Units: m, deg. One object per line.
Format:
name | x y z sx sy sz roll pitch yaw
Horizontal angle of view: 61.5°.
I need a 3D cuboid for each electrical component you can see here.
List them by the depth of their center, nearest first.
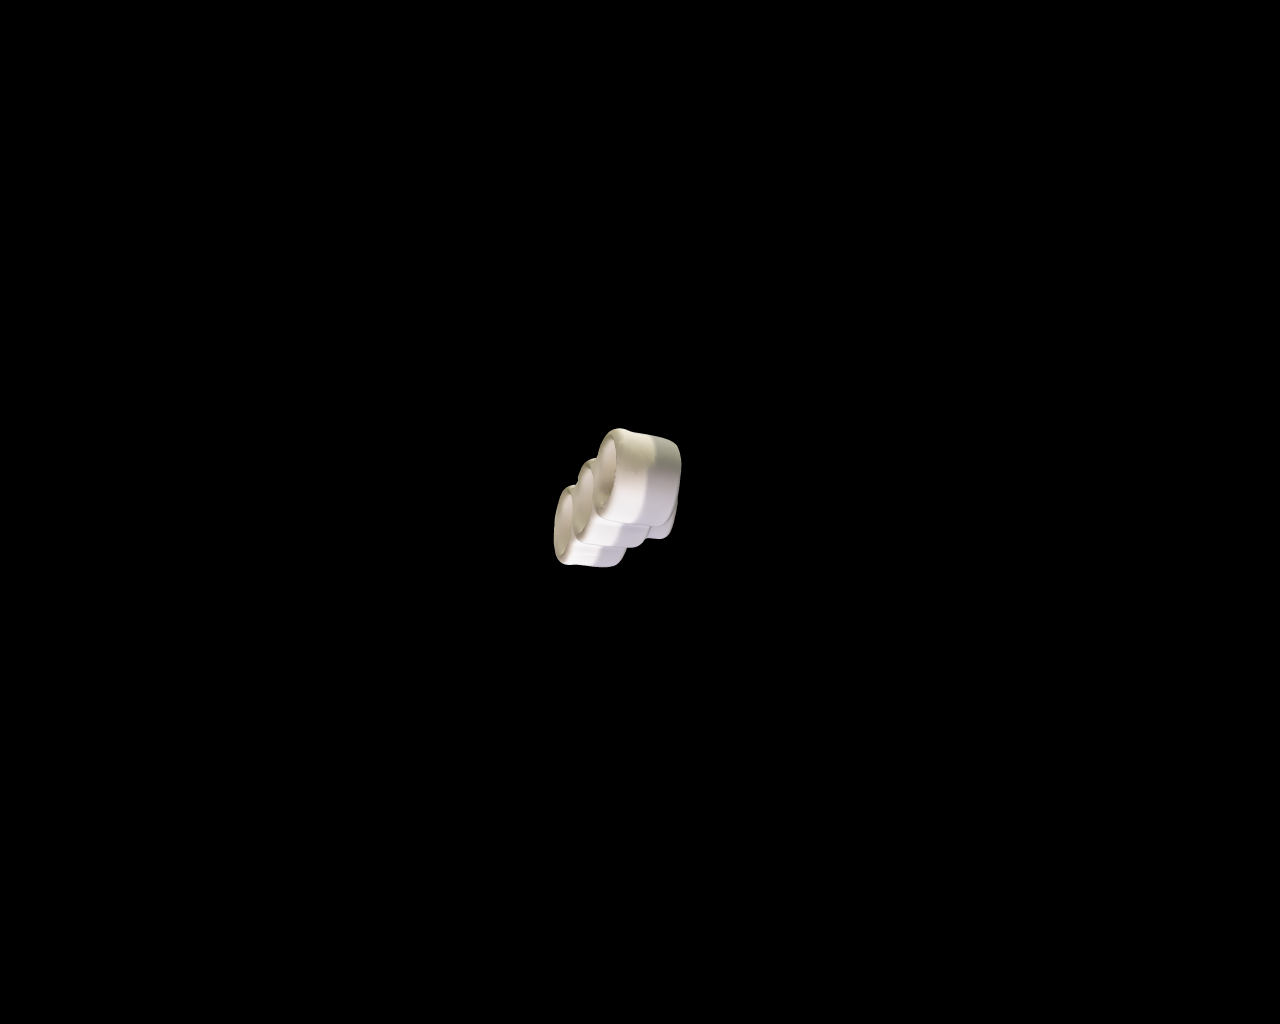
electrical component | 0.001 -0.003 0.650 0.074 0.052 0.138 7 -21 -18
